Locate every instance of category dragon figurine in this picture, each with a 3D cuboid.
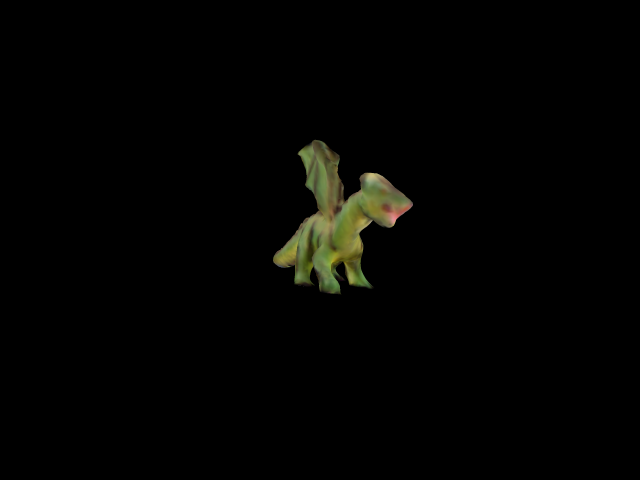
[{"bbox_3d":[0.003,-0.043,0.850,0.122,0.242,0.411,-3,7,-31],"label":"dragon figurine"}]
